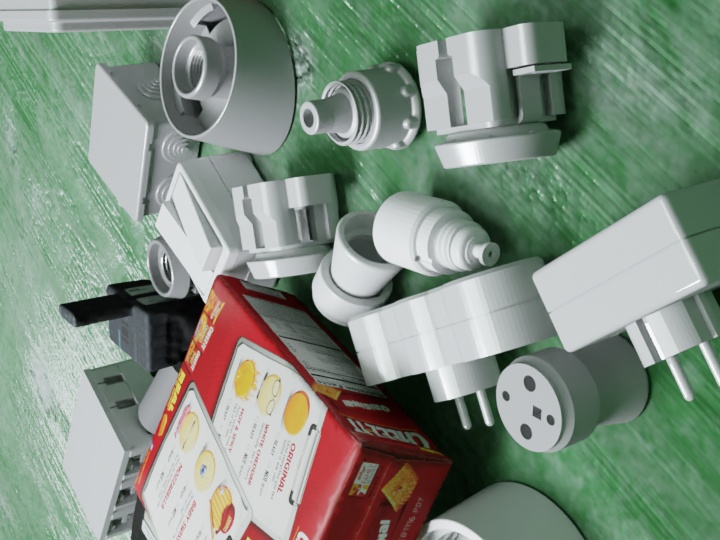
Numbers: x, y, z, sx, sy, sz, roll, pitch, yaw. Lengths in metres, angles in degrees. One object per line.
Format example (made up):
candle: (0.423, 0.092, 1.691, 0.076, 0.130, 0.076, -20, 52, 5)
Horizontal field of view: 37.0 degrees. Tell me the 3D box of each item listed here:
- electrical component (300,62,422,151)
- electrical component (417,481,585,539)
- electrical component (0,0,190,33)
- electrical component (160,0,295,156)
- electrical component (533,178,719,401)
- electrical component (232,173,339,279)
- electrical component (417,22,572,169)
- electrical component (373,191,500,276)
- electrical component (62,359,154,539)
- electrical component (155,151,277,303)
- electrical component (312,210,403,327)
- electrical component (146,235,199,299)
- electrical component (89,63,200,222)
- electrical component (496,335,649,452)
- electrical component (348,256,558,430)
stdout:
electrical component: (-0.002, -0.084, 0.571, 0.048, 0.062, 0.048, 24, 121, 49)
electrical component: (0.069, 0.172, 0.562, 0.108, 0.060, 0.108, 25, 121, 49)
electrical component: (-0.187, -0.198, 0.757, 0.109, 0.109, 0.056, 18, 113, 52)
electrical component: (-0.084, -0.126, 0.695, 0.099, 0.064, 0.099, -1, 88, 49)
electrical component: (0.125, 0.016, 0.438, 0.083, 0.047, 0.075, -38, 71, 53)
electrical component: (-0.043, -0.026, 0.657, 0.078, 0.058, 0.057, -3, 97, 56)
electrical component: (0.061, -0.077, 0.489, 0.078, 0.058, 0.057, 1, 99, 55)
electrical component: (0.041, -0.016, 0.554, 0.078, 0.040, 0.040, 21, 118, 51)
electrical component: (-0.211, 0.159, 0.958, 0.089, 0.062, 0.150, 55, 140, 29)
electrical component: (-0.096, -0.033, 0.726, 0.096, 0.061, 0.061, 58, 142, 25)
electrical component: (0.000, 0.000, 0.614, 0.045, 0.045, 0.055, 56, 142, 27)
electrical component: (-0.120, -0.006, 0.774, 0.066, 0.055, 0.048, 36, 129, 44)
electrical component: (-0.161, -0.098, 0.807, 0.099, 0.048, 0.099, 47, 137, 36)
electrical component: (0.096, 0.055, 0.487, 0.045, 0.055, 0.045, 25, 121, 49)
electrical component: (0.051, 0.045, 0.550, 0.138, 0.052, 0.073, -23, 82, 55)
